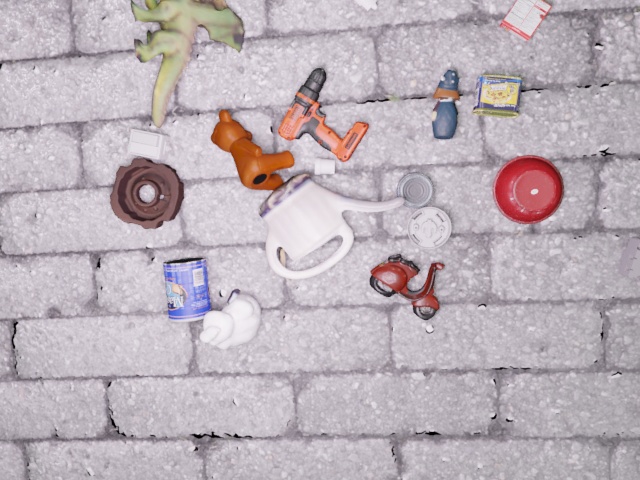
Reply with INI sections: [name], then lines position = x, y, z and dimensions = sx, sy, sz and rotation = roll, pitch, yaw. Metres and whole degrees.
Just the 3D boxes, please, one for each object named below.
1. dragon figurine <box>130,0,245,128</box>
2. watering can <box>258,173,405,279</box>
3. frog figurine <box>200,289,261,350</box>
[dragon figurine]
position = -0.298, -0.478, 1.203
dimensions = 0.243, 0.123, 0.409
rotation = -7, 95, -2
[watering can]
position = 0.004, -0.060, 1.196
dimensions = 0.346, 0.104, 0.224
rotation = -37, 90, 8
[frog figurine]
position = -0.206, 0.197, 1.209
dimensions = 0.123, 0.160, 0.137
rotation = 40, 98, -1
